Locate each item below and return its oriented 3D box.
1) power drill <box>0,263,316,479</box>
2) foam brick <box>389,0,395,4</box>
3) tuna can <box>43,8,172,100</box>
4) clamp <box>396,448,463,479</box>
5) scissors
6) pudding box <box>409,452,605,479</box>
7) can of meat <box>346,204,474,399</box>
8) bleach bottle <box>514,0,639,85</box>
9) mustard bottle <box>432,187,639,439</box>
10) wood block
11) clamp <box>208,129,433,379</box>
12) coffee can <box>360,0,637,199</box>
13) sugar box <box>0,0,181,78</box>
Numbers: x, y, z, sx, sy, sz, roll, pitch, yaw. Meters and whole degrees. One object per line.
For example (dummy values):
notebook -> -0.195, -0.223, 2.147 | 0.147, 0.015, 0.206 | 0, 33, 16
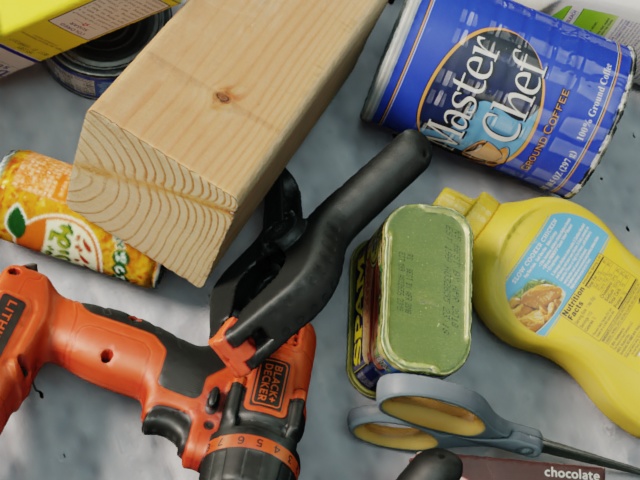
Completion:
power drill -> -0.100, 0.094, 0.568 | 0.187, 0.057, 0.184 | 16, 42, -3
foam brick -> 0.033, -0.206, 0.713 | 0.078, 0.053, 0.051 | 30, 70, 2
tuna can -> -0.136, -0.134, 0.674 | 0.086, 0.034, 0.086 | 2, 73, -8
clamp -> -0.005, 0.193, 0.512 | 0.209, 0.036, 0.164 | -7, 104, -33
scissors -> 0.101, 0.121, 0.630 | 0.201, 0.096, 0.016 | 27, 55, -32
pudding box -> 0.105, 0.172, 0.611 | 0.113, 0.039, 0.090 | 6, 72, -6
can of meat -> 0.052, 0.037, 0.621 | 0.057, 0.084, 0.102 | 6, 73, -9
bleach bottle -> 0.194, -0.152, 0.692 | 0.250, 0.103, 0.068 | 17, 65, -4
mustard bottle -> 0.150, 0.030, 0.652 | 0.191, 0.058, 0.096 | 36, 75, 3
wood block -> -0.046, -0.088, 0.613 | 0.091, 0.090, 0.205 | 32, 53, 1
clamp -> -0.004, 0.001, 0.587 | 0.039, 0.120, 0.171 | 46, 42, -24
coffee can -> 0.108, -0.098, 0.662 | 0.140, 0.103, 0.102 | 22, 71, -2
sugar box -> -0.159, -0.157, 0.618 | 0.176, 0.048, 0.093 | -13, 70, 30
